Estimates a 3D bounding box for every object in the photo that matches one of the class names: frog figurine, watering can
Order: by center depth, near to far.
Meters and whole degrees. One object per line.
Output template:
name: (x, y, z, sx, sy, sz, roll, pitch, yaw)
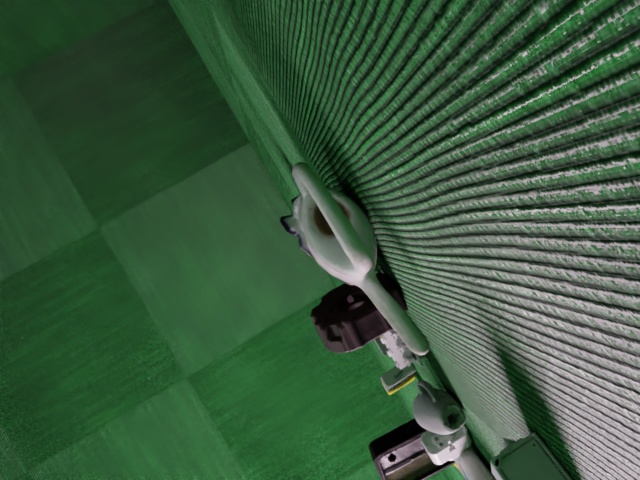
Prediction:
watering can: (0.053, 0.030, 0.829, 0.351, 0.104, 0.222, 58, 177, 12)
frog figurine: (0.003, -0.055, 1.090, 0.156, 0.123, 0.139, -49, 56, 47)
